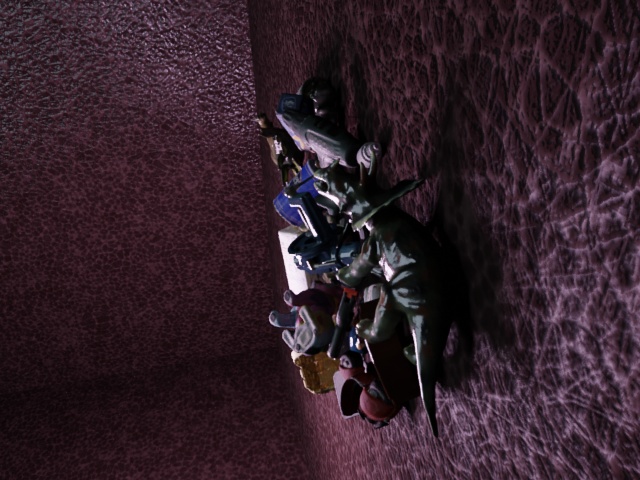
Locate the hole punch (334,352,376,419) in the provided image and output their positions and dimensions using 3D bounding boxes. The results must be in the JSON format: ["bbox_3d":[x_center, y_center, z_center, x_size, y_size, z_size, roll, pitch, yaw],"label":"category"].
[{"bbox_3d":[0.106,0.333,1.203,0.116,0.092,0.142,-34,57,44],"label":"hole punch"}]

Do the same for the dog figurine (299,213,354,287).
[{"bbox_3d":[0.041,0.047,1.306,0.172,0.121,0.190,-115,5,-65],"label":"dog figurine"}]

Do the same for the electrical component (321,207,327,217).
[{"bbox_3d":[0.009,-0.092,1.409,0.045,0.078,0.102,-32,70,51],"label":"electrical component"}]

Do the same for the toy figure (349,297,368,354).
[{"bbox_3d":[0.097,0.187,1.173,0.064,0.058,0.154,-117,26,-44],"label":"toy figure"}]

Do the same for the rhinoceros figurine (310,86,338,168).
[{"bbox_3d":[0.017,-0.257,1.243,0.112,0.073,0.190,-95,1,-59],"label":"rhinoceros figurine"}]

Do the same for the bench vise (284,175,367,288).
[{"bbox_3d":[0.005,-0.009,1.123,0.224,0.129,0.240,1,124,54],"label":"bench vise"}]

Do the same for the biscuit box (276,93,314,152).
[{"bbox_3d":[-0.043,-0.280,1.308,0.202,0.059,0.063,42,-119,-67],"label":"biscuit box"}]

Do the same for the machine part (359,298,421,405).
[{"bbox_3d":[0.118,0.179,0.892,0.179,0.056,0.179,-23,-89,-81],"label":"machine part"}]

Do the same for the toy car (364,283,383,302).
[{"bbox_3d":[0.124,0.182,1.021,0.073,0.056,0.201,147,115,-78],"label":"toy car"}]

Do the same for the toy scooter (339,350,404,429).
[{"bbox_3d":[0.092,0.323,1.100,0.184,0.075,0.135,31,111,50],"label":"toy scooter"}]

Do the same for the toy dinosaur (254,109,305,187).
[{"bbox_3d":[-0.090,-0.245,1.500,0.471,0.105,0.198,-10,-95,-80],"label":"toy dinosaur"}]

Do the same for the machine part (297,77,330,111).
[{"bbox_3d":[-0.024,-0.353,1.353,0.243,0.079,0.079,-172,74,-80],"label":"machine part"}]

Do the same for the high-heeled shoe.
[{"bbox_3d":[0.118,-0.012,0.971,0.249,0.086,0.145,33,94,47],"label":"high-heeled shoe"}]

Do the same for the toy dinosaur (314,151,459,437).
[{"bbox_3d":[0.126,0.049,0.765,0.405,0.131,0.192,62,143,30],"label":"toy dinosaur"}]

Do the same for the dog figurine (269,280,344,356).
[{"bbox_3d":[0.007,0.172,1.260,0.192,0.219,0.108,45,121,32],"label":"dog figurine"}]

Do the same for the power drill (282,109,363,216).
[{"bbox_3d":[0.009,-0.168,1.164,0.232,0.086,0.207,29,134,42],"label":"power drill"}]
